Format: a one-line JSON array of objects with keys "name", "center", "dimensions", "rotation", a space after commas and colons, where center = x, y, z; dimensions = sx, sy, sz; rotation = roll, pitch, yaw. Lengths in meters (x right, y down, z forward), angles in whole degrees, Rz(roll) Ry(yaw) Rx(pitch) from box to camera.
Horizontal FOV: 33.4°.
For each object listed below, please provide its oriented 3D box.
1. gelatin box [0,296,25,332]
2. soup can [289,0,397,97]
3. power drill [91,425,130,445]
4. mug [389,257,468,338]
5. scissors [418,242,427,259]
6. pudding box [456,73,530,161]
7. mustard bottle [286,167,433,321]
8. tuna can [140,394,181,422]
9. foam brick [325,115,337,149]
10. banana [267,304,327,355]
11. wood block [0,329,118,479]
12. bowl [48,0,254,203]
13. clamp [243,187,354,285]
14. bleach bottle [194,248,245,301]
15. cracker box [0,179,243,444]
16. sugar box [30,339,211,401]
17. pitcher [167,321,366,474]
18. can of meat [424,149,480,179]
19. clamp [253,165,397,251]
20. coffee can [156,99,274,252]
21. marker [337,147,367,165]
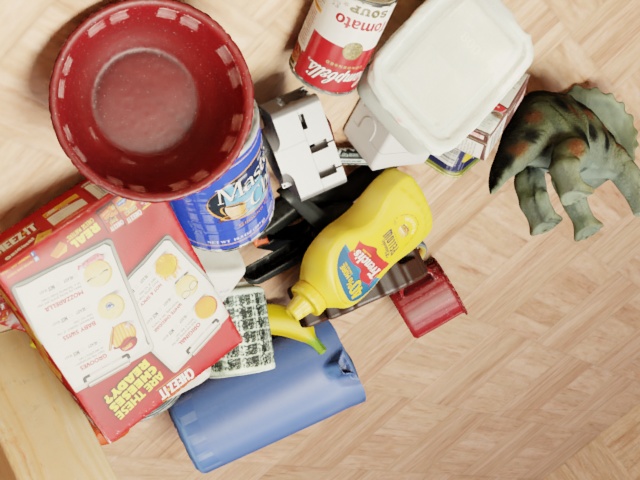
[{"name": "gelatin box", "center": [-0.280, 0.046, 1.027], "dimensions": [0.089, 0.030, 0.073], "rotation": [-40, 152, 9]}, {"name": "soup can", "center": [0.021, -0.189, 0.954], "dimensions": [0.068, 0.068, 0.102], "rotation": [-11, 143, -37]}, {"name": "power drill", "center": [-0.298, 0.254, 1.184], "dimensions": [0.188, 0.185, 0.057], "rotation": [-49, 151, 5]}, {"name": "mug", "center": [0.143, 0.077, 1.471], "dimensions": [0.081, 0.093, 0.117], "rotation": [-31, 142, 2]}, {"name": "scissors", "center": [0.120, -0.011, 1.384], "dimensions": [0.096, 0.016, 0.202], "rotation": [-16, 147, -34]}, {"name": "pudding box", "center": [0.153, -0.144, 1.096], "dimensions": [0.113, 0.090, 0.039], "rotation": [-54, 163, -37]}, {"name": "mustard bottle", "center": [0.036, 0.015, 1.136], "dimensions": [0.191, 0.058, 0.096], "rotation": [-43, 138, -18]}, {"name": "tuna can", "center": [-0.213, 0.185, 1.306], "dimensions": [0.086, 0.034, 0.086], "rotation": [-26, 150, -16]}, {"name": "foam brick", "center": [-0.019, -0.101, 1.060], "dimensions": [0.051, 0.053, 0.078], "rotation": [-31, 151, -8]}, {"name": "banana", "center": [-0.083, 0.111, 1.297], "dimensions": [0.197, 0.070, 0.037], "rotation": [-2, 141, -30]}, {"name": "wood block", "center": [-0.286, 0.198, 1.065], "dimensions": [0.090, 0.206, 0.091], "rotation": [-16, 146, -32]}, {"name": "bowl", "center": [-0.137, -0.112, 0.861], "dimensions": [0.162, 0.162, 0.055], "rotation": [-29, -168, -11]}, {"name": "clamp", "center": [-0.008, 0.001, 1.165], "dimensions": [0.171, 0.039, 0.120], "rotation": [9, 125, -45]}, {"name": "bleach bottle", "center": [-0.182, 0.094, 1.175], "dimensions": [0.102, 0.068, 0.251], "rotation": [1, 138, -41]}, {"name": "cracker box", "center": [-0.190, 0.054, 0.986], "dimensions": [0.164, 0.072, 0.213], "rotation": [-37, 124, -18]}, {"name": "sugar box", "center": [-0.203, 0.111, 1.105], "dimensions": [0.093, 0.048, 0.176], "rotation": [-29, 134, 24]}, {"name": "pitcher", "center": [-0.073, 0.205, 1.406], "dimensions": [0.242, 0.145, 0.149], "rotation": [-26, 139, -9]}, {"name": "can of meat", "center": [0.165, -0.129, 1.189], "dimensions": [0.101, 0.057, 0.084], "rotation": [-38, 158, -46]}, {"name": "clamp", "center": [0.014, -0.040, 1.204], "dimensions": [0.209, 0.036, 0.165], "rotation": [-13, 141, -33]}, {"name": "coffee can", "center": [-0.099, -0.067, 0.973], "dimensions": [0.102, 0.103, 0.140], "rotation": [-28, 151, -12]}, {"name": "marker", "center": [0.021, -0.090, 1.138], "dimensions": [0.120, 0.020, 0.020], "rotation": [-2, 138, -31]}]
